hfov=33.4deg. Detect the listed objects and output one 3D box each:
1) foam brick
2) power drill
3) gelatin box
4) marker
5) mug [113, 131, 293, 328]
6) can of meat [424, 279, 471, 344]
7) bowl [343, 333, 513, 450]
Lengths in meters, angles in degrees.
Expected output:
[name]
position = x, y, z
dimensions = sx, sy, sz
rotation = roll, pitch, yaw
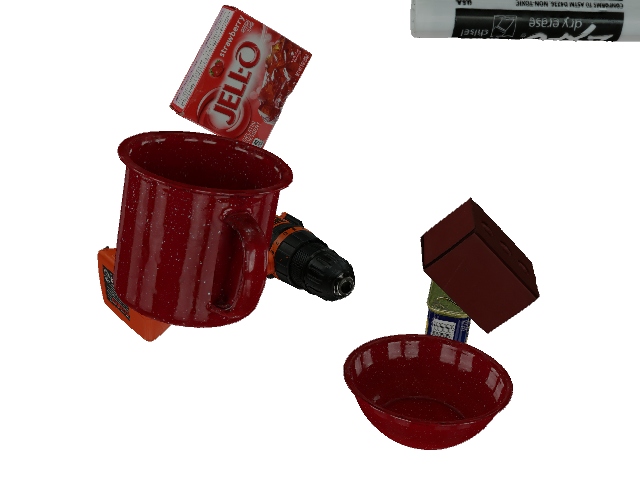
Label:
[foam brick]
position = 0.119, 0.020, 0.801
dimensions = 0.051, 0.078, 0.053
rotation = -38, 21, 21
[power drill]
position = -0.086, 0.028, 0.939
dimensions = 0.187, 0.057, 0.185
rotation = -17, 27, -31
[gelatin box]
position = -0.059, -0.119, 0.798
dimensions = 0.073, 0.089, 0.030
rotation = 26, 5, -33
[marker]
position = 0.095, -0.086, 0.410
dimensions = 0.121, 0.020, 0.020
rotation = 1, 0, -1
[mug]
position = -0.061, -0.001, 0.566
dimensions = 0.093, 0.081, 0.117
rotation = -4, 27, -35
[can of meat]
position = 0.155, 0.101, 1.299
dimensions = 0.057, 0.084, 0.102
rotation = 10, 24, 7
[bowl]
position = 0.101, 0.152, 1.025
dimensions = 0.162, 0.055, 0.162
rotation = 3, 25, -2
